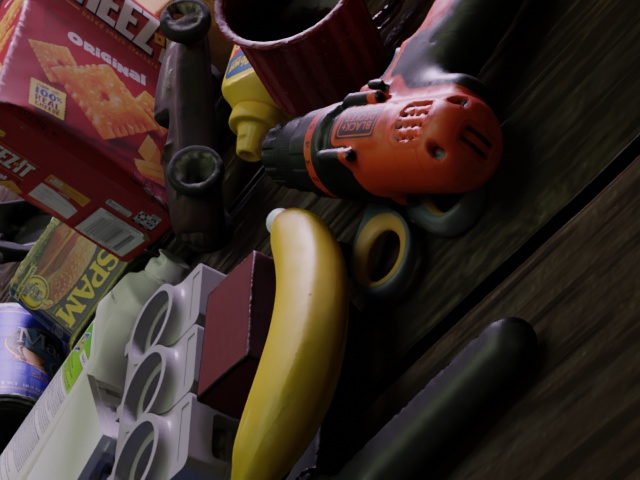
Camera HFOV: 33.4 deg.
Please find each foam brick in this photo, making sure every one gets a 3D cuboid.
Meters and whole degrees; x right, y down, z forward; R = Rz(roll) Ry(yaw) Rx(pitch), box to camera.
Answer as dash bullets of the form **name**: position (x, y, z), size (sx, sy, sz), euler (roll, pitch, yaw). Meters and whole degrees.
- **foam brick**: position (-0.032, 0.056, 0.599), size (0.051, 0.053, 0.078), euler (-43, 31, 36)

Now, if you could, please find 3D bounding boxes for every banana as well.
- **banana**: position (-0.015, 0.043, 0.522), size (0.070, 0.037, 0.197), euler (-24, 35, 32)

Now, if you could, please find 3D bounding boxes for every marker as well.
- **marker**: position (-0.004, 0.001, 0.640), size (0.020, 0.020, 0.121), euler (-63, 25, 1)

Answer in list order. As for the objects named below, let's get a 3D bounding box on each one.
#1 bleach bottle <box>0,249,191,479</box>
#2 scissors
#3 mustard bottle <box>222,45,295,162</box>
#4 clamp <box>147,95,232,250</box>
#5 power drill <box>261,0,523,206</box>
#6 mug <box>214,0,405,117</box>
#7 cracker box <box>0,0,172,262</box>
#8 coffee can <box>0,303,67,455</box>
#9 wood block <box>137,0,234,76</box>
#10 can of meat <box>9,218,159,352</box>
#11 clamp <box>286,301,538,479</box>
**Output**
- **bleach bottle**: position (-0.171, 0.122, 0.792), size (0.251, 0.068, 0.103), euler (-58, 26, 5)
- **scissors**: position (0.027, -0.025, 0.604), size (0.096, 0.016, 0.202), euler (-57, 25, -1)
- **mustard bottle**: position (-0.027, -0.142, 0.776), size (0.096, 0.058, 0.191), euler (-13, 55, 47)
- **clamp**: position (-0.112, -0.066, 0.891), size (0.171, 0.039, 0.120), euler (-66, 21, -4)
- **power drill**: position (0.052, -0.105, 0.569), size (0.185, 0.057, 0.187), euler (6, 68, 57)
- **mug**: position (0.002, -0.137, 0.670), size (0.117, 0.081, 0.093), euler (-33, 52, 1)
- **cracker box**: position (-0.179, -0.113, 0.830), size (0.072, 0.164, 0.213), euler (-34, 36, 32)
- **coffee can**: position (-0.270, 0.134, 0.920), size (0.103, 0.102, 0.140), euler (-55, 26, 17)
- **wood block**: position (-0.135, -0.194, 0.998), size (0.207, 0.090, 0.090), euler (-24, 45, 53)
- **can of meat**: position (-0.190, 0.031, 0.863), size (0.084, 0.057, 0.102), euler (35, 89, 22)
- **clamp**: position (0.004, 0.116, 0.491), size (0.210, 0.036, 0.165), euler (-61, 23, -5)
